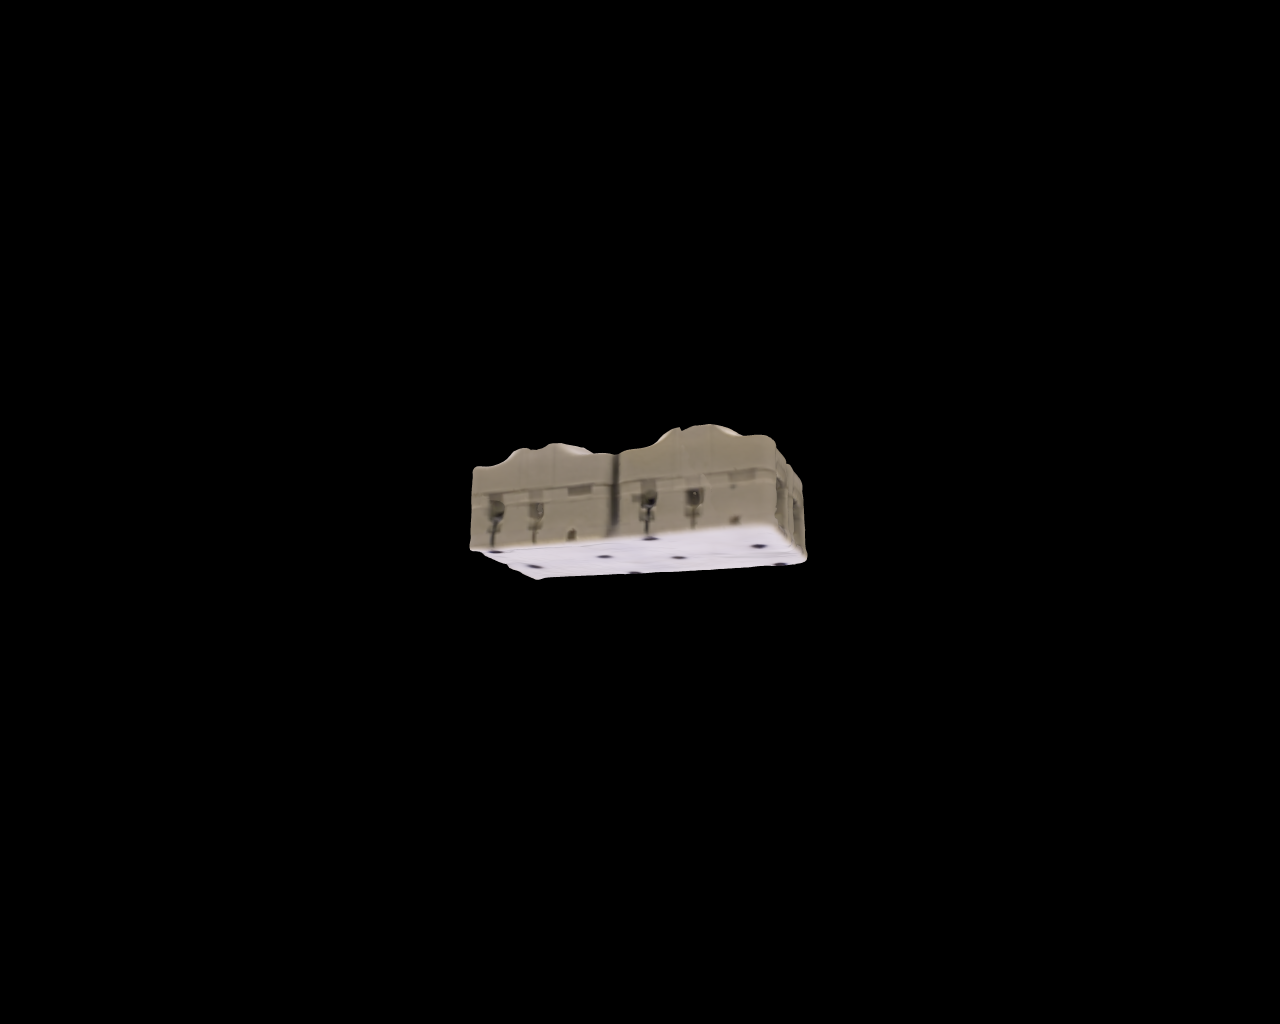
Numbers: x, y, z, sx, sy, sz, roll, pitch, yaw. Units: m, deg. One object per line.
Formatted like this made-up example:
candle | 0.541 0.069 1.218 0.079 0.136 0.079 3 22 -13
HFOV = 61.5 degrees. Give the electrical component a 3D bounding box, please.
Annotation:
electrical component | 0.001 -0.003 0.650 0.186 0.060 0.105 -5 -15 18
